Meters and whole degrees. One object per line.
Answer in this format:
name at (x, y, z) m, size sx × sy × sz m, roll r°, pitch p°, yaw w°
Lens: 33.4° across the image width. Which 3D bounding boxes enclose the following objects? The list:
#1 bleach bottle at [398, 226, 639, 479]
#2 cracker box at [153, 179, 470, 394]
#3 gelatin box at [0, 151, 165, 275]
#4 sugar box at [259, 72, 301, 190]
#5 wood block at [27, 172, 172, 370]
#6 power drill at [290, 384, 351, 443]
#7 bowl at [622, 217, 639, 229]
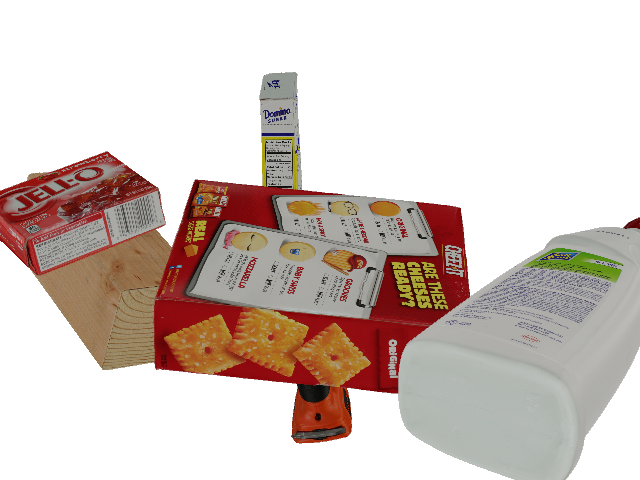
bleach bottle at (0.148, 0.045, 0.619) m, size 0.103 × 0.068 × 0.250 m, roll 14°, pitch 26°, yaw 32°
cracker box at (-0.003, 0.033, 0.785) m, size 0.213 × 0.072 × 0.164 m, roll 6°, pitch 33°, yaw 0°
gelatin box at (-0.152, -0.019, 0.654) m, size 0.089 × 0.030 × 0.073 m, roll -24°, pitch 34°, yaw -27°
sugar box at (-0.045, -0.095, 1.225) m, size 0.048 × 0.176 × 0.093 m, roll -3°, pitch 26°, yaw 2°
wood block at (-0.210, 0.023, 1.038) m, size 0.090 × 0.091 × 0.206 m, roll -4°, pitch 35°, yaw -41°
power drill at (-0.012, 0.080, 1.007) m, size 0.057 × 0.187 × 0.184 m, roll -9°, pitch 19°, yaw 5°
bowl at (0.404, 0.022, 1.148) m, size 0.162 × 0.055 × 0.162 m, roll -2°, pitch 24°, yaw 1°
